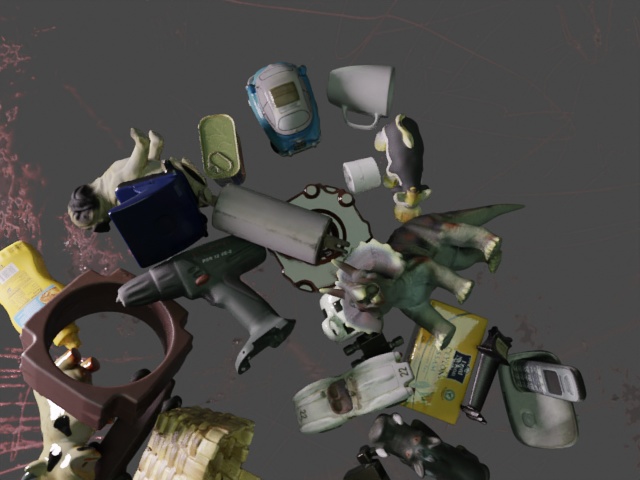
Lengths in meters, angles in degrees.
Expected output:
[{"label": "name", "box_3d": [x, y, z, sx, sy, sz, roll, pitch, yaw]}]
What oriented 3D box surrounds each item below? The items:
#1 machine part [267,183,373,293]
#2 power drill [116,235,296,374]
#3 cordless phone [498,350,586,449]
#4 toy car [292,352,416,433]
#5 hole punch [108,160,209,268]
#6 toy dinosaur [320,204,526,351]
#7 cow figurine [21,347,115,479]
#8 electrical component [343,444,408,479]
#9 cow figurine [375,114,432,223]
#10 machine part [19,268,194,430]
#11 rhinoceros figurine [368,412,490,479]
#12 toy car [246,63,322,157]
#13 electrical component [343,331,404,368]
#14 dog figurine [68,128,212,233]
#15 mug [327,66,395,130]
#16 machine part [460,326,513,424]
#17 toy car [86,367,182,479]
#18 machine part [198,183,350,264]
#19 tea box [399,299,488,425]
[{"label": "machine part", "box_3d": [-0.002, -0.003, 0.871, 0.179, 0.056, 0.179, 0, 84, 1]}, {"label": "power drill", "box_3d": [-0.153, 0.097, 0.805, 0.232, 0.085, 0.207, -31, 62, -30]}, {"label": "cordless phone", "box_3d": [0.341, 0.235, 0.776, 0.089, 0.184, 0.146, -11, 83, -6]}, {"label": "toy car", "box_3d": [0.049, 0.232, 0.809, 0.202, 0.056, 0.073, -28, 62, 21]}, {"label": "hole punch", "box_3d": [-0.237, -0.032, 0.790, 0.116, 0.092, 0.142, -16, 122, 5]}, {"label": "toy dinosaur", "box_3d": [0.159, 0.024, 0.814, 0.192, 0.131, 0.405, 28, 42, 22]}, {"label": "cow figurine", "box_3d": [-0.379, 0.275, 0.798, 0.127, 0.085, 0.195, -33, 59, 2]}, {"label": "electrical component", "box_3d": [0.085, 0.372, 0.831, 0.078, 0.045, 0.102, -40, 81, 24]}, {"label": "cow figurine", "box_3d": [0.141, -0.112, 0.864, 0.068, 0.098, 0.167, -10, 83, -8]}, {"label": "machine part", "box_3d": [-0.309, 0.155, 0.789, 0.201, 0.087, 0.201, 31, 43, 4]}, {"label": "rhinoceros figurine", "box_3d": [0.158, 0.322, 0.803, 0.190, 0.112, 0.073, 31, 86, -4]}, {"label": "toy car", "box_3d": [-0.060, -0.223, 0.876, 0.109, 0.103, 0.161, -19, 81, -1]}, {"label": "electrical component", "box_3d": [0.086, 0.168, 0.849, 0.094, 0.021, 0.063, -27, 121, -4]}, {"label": "dog figurine", "box_3d": [-0.291, -0.062, 0.868, 0.172, 0.121, 0.190, 43, 99, 8]}, {"label": "mug", "box_3d": [0.065, -0.238, 0.894, 0.107, 0.081, 0.109, 11, 89, 13]}, {"label": "machine part", "box_3d": [0.249, 0.201, 0.801, 0.039, 0.084, 0.139, 14, 76, 38]}, {"label": "toy car", "box_3d": [-0.292, 0.294, 0.835, 0.089, 0.053, 0.202, 30, 82, 24]}, {"label": "machine part", "box_3d": [-0.071, -0.025, 0.810, 0.243, 0.079, 0.079, 18, 83, 7]}, {"label": "tea box", "box_3d": [0.185, 0.186, 0.840, 0.098, 0.068, 0.169, 18, 82, 2]}]
